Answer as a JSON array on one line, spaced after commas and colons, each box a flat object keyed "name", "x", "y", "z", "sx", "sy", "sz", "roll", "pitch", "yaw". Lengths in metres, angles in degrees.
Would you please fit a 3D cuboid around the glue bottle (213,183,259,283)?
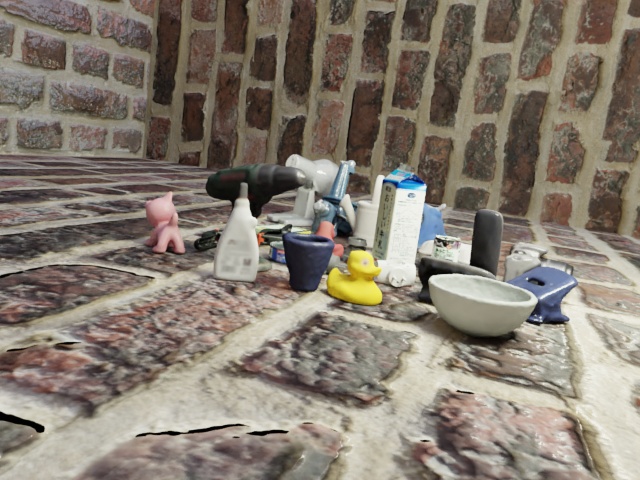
[{"name": "glue bottle", "x": -0.141, "y": -0.014, "z": 1.004, "sx": 0.078, "sy": 0.173, "sz": 0.037, "roll": 6, "pitch": 10, "yaw": -9}]

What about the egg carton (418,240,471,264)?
[{"name": "egg carton", "x": 0.310, "y": 0.042, "z": 1.345, "sx": 0.149, "sy": 0.069, "sz": 0.107, "roll": 14, "pitch": 12, "yaw": 33}]

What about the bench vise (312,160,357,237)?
[{"name": "bench vise", "x": 0.059, "y": -0.119, "z": 1.635, "sx": 0.121, "sy": 0.220, "sz": 0.208, "roll": 10, "pitch": 10, "yaw": 12}]

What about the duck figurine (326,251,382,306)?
[{"name": "duck figurine", "x": 0.062, "y": 0.060, "z": 0.994, "sx": 0.104, "sy": 0.086, "sz": 0.078, "roll": 14, "pitch": 12, "yaw": 32}]

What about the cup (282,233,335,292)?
[{"name": "cup", "x": -0.033, "y": 0.038, "z": 1.017, "sx": 0.092, "sy": 0.095, "sz": 0.117, "roll": -1, "pitch": 13, "yaw": -42}]

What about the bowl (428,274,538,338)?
[{"name": "bowl", "x": 0.247, "y": 0.108, "z": 0.896, "sx": 0.167, "sy": 0.075, "sz": 0.167, "roll": 8, "pitch": 10, "yaw": -1}]

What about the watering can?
[{"name": "watering can", "x": 0.141, "y": -0.081, "z": 1.554, "sx": 0.173, "sy": 0.194, "sz": 0.101, "roll": 6, "pitch": 10, "yaw": -11}]

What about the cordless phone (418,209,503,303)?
[{"name": "cordless phone", "x": 0.256, "y": 0.030, "z": 1.027, "sx": 0.147, "sy": 0.185, "sz": 0.094, "roll": 14, "pitch": 12, "yaw": 32}]

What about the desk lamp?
[{"name": "desk lamp", "x": -0.045, "y": -0.153, "z": 1.769, "sx": 0.204, "sy": 0.213, "sz": 0.117, "roll": -2, "pitch": 14, "yaw": -45}]

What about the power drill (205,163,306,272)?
[{"name": "power drill", "x": -0.130, "y": -0.049, "z": 1.111, "sx": 0.228, "sy": 0.208, "sz": 0.076, "roll": 14, "pitch": 12, "yaw": 32}]

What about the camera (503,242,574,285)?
[{"name": "camera", "x": 0.481, "y": 0.065, "z": 1.258, "sx": 0.136, "sy": 0.101, "sz": 0.143, "roll": 12, "pitch": 11, "yaw": 24}]

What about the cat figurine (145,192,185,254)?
[{"name": "cat figurine", "x": -0.320, "y": -0.041, "z": 1.180, "sx": 0.067, "sy": 0.118, "sz": 0.127, "roll": 1, "pitch": 12, "yaw": -34}]

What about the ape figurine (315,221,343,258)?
[{"name": "ape figurine", "x": 0.012, "y": 0.005, "z": 1.259, "sx": 0.077, "sy": 0.092, "sz": 0.076, "roll": 17, "pitch": 13, "yaw": 42}]

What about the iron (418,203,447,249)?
[{"name": "iron", "x": 0.238, "y": -0.052, "z": 1.620, "sx": 0.257, "sy": 0.141, "sz": 0.119, "roll": 14, "pitch": 11, "yaw": 32}]

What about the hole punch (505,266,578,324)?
[{"name": "hole punch", "x": 0.395, "y": 0.096, "z": 1.037, "sx": 0.101, "sy": 0.091, "sz": 0.108, "roll": 4, "pitch": 10, "yaw": -22}]
